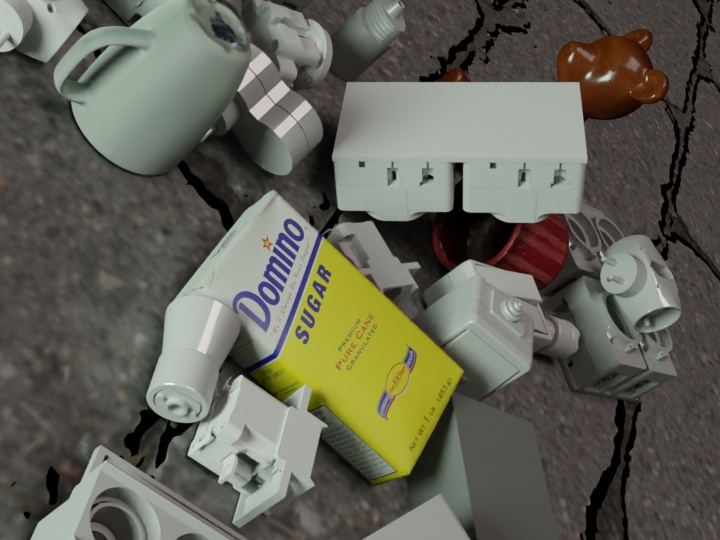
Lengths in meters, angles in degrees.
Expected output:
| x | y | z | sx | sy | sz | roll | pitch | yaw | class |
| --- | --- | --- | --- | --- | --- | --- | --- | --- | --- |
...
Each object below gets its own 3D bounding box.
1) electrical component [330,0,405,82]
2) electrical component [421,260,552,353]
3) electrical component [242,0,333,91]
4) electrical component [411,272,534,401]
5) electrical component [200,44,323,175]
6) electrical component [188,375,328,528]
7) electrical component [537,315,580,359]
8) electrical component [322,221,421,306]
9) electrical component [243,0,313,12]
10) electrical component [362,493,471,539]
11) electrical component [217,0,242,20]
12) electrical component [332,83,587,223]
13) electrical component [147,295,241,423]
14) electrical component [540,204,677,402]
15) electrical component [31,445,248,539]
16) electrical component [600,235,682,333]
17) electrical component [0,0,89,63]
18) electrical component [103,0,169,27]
| x | y | z | sx | sy | sz | roll | pitch | yaw | class |
| --- | --- | --- | --- | --- | --- | --- | --- | --- | --- |
| 0.008 | -0.207 | 0.942 | 0.043 | 0.081 | 0.043 | 32 | 38 | -29 | electrical component |
| 0.107 | 0.036 | 0.850 | 0.096 | 0.061 | 0.061 | 15 | 47 | -43 | electrical component |
| -0.060 | -0.173 | 0.849 | 0.057 | 0.058 | 0.078 | 6 | 54 | -45 | electrical component |
| 0.079 | 0.054 | 0.763 | 0.062 | 0.096 | 0.061 | 39 | 35 | -19 | electrical component |
| -0.096 | -0.120 | 0.756 | 0.138 | 0.052 | 0.073 | 47 | 62 | -11 | electrical component |
| -0.058 | 0.096 | 0.602 | 0.064 | 0.042 | 0.081 | 39 | 34 | -20 | electrical component |
| 0.158 | 0.055 | 0.920 | 0.061 | 0.035 | 0.035 | 19 | 45 | -37 | electrical component |
| 0.000 | 0.000 | 0.769 | 0.081 | 0.042 | 0.063 | -7 | 61 | -54 | electrical component |
| -0.096 | -0.289 | 0.909 | 0.089 | 0.062 | 0.150 | 12 | 50 | -46 | electrical component |
| 0.010 | 0.175 | 0.578 | 0.113 | 0.078 | 0.057 | -13 | 66 | -55 | electrical component |
| -0.111 | -0.190 | 0.813 | 0.043 | 0.043 | 0.062 | 28 | 41 | -33 | electrical component |
| 0.078 | -0.094 | 0.844 | 0.105 | 0.186 | 0.060 | -81 | 170 | -49 | electrical component |
| -0.095 | 0.052 | 0.602 | 0.044 | 0.044 | 0.065 | 36 | 41 | -24 | electrical component |
| 0.216 | 0.021 | 1.001 | 0.105 | 0.060 | 0.186 | 14 | 48 | -44 | electrical component |
| -0.090 | 0.148 | 0.492 | 0.121 | 0.063 | 0.078 | 39 | 35 | -21 | electrical component |
| 0.237 | 0.008 | 0.939 | 0.079 | 0.043 | 0.077 | 19 | 45 | -41 | electrical component |
| -0.214 | -0.158 | 0.651 | 0.077 | 0.044 | 0.079 | 38 | 35 | -21 | electrical component |
| -0.151 | -0.240 | 0.751 | 0.108 | 0.109 | 0.056 | 45 | 36 | -11 | electrical component |
